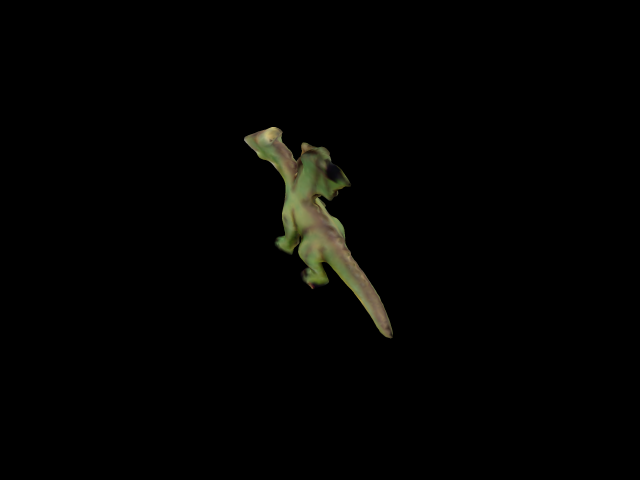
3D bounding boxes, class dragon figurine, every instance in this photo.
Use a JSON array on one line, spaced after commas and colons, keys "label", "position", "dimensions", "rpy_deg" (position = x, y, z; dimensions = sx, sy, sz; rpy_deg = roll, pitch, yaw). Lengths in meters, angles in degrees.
[{"label": "dragon figurine", "position": [0.003, -0.043, 0.850], "dimensions": [0.123, 0.416, 0.237], "rpy_deg": [-32, -31, -21]}]
